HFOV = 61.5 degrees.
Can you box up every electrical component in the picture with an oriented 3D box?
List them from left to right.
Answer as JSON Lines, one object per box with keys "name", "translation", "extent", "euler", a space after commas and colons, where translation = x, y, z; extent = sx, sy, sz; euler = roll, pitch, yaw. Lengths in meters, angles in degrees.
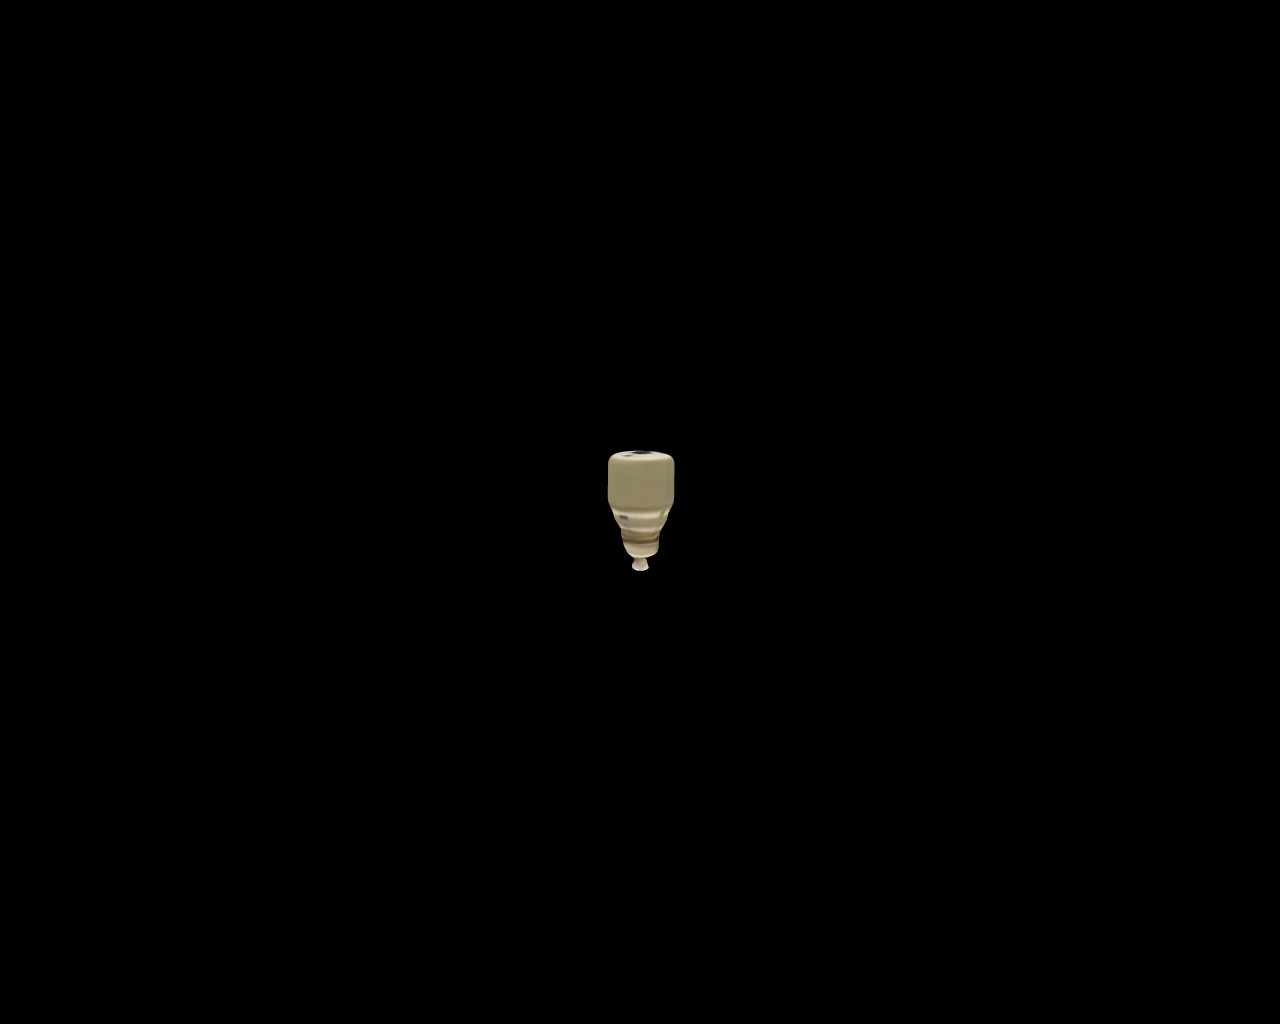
{"name": "electrical component", "translation": [0.001, -0.003, 0.650], "extent": [0.040, 0.078, 0.040], "euler": [0, 11, 0]}
